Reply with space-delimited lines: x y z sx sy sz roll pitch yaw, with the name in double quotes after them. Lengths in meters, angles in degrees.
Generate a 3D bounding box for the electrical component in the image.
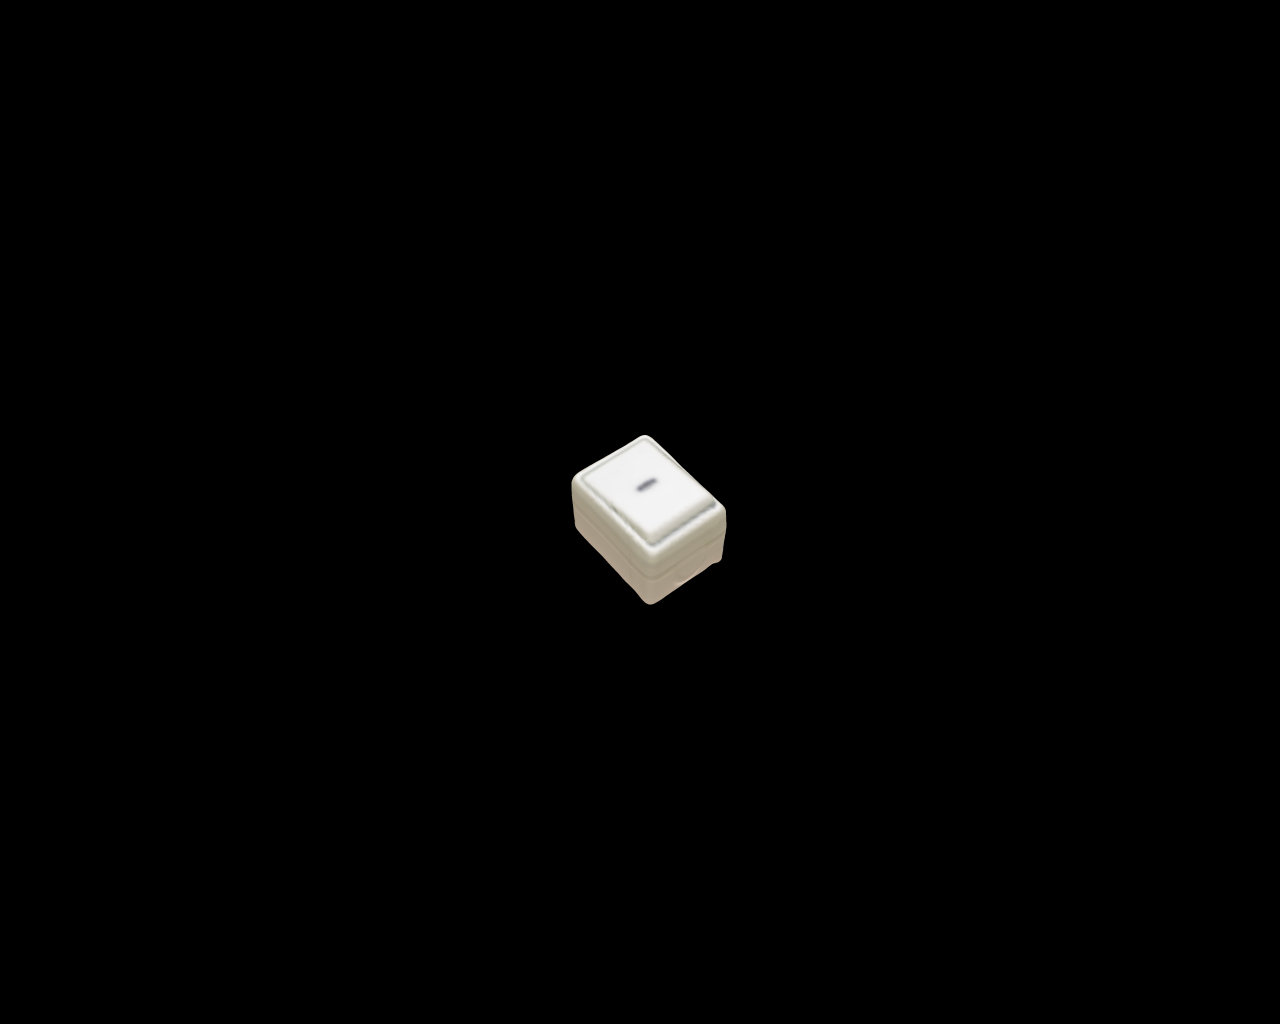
0.001 -0.003 0.650 0.062 0.096 0.061 -32 -32 -22 "electrical component"
